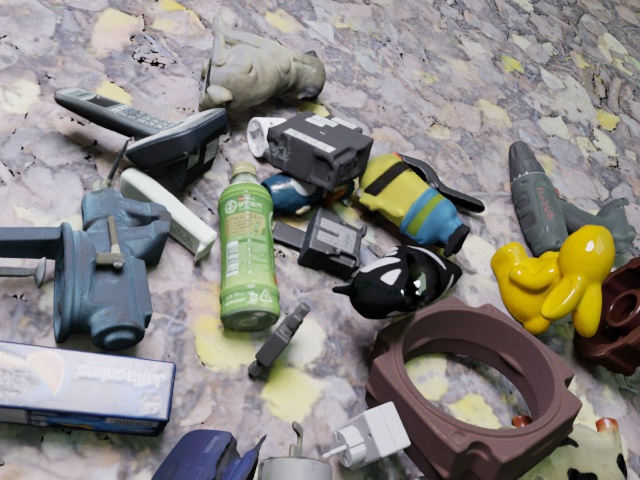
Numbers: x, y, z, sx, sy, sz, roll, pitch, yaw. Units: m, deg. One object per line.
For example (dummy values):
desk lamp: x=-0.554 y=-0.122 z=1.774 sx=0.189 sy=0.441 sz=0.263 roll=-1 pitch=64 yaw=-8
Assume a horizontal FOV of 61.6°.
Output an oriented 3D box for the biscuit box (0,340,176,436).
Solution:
biscuit box: x=-0.244 y=0.141 z=0.512 sx=0.203 sy=0.059 sz=0.063 roll=12 pitch=55 yaw=-17

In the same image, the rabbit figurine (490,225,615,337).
rabbit figurine: x=0.336 y=0.051 z=0.755 sx=0.122 sy=0.173 sz=0.162 roll=24 pitch=48 yaw=-13

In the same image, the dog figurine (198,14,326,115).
dog figurine: x=-0.073 y=-0.232 z=0.791 sx=0.190 sy=0.121 sz=0.172 roll=10 pitch=56 yaw=-19

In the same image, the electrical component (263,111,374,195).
electrical component: x=0.005 y=-0.125 z=0.736 sx=0.115 sy=0.058 sz=0.134 roll=30 pitch=36 yaw=18

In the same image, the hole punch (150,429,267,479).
hole punch: x=-0.116 y=0.231 z=0.481 sx=0.092 sy=0.115 sz=0.142 roll=30 pitch=51 yaw=7

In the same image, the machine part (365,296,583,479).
machine part: x=0.170 y=0.166 z=0.614 sx=0.201 sy=0.087 sz=0.202 roll=-18 pitch=42 yaw=-29

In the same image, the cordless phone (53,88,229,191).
cordless phone: x=-0.223 y=-0.150 z=0.682 sx=0.184 sy=0.088 sz=0.147 roll=24 pitch=27 yaw=0

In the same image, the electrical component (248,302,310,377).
electrical component: x=-0.047 y=0.114 z=0.614 sx=0.021 sy=0.094 sz=0.063 roll=38 pitch=14 yaw=3

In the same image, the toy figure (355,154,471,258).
toy figure: x=0.134 y=-0.052 z=0.776 sx=0.180 sy=0.082 sz=0.089 roll=35 pitch=89 yaw=18

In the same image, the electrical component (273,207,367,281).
electrical component: x=-0.001 y=-0.002 z=0.720 sx=0.119 sy=0.047 sz=0.075 roll=25 pitch=52 yaw=-9

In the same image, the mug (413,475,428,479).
mug: x=0.104 y=0.297 z=0.553 sx=0.107 sy=0.080 sz=0.109 roll=19 pitch=55 yaw=0

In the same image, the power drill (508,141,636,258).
power drill: x=0.429 y=-0.061 z=0.926 sx=0.207 sy=0.086 sz=0.232 roll=17 pitch=55 yaw=-17

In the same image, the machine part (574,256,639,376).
machine part: x=0.449 y=0.106 z=0.773 sx=0.056 sy=0.179 sz=0.179 roll=32 pitch=52 yaw=-4

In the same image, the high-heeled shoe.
high-heeled shoe: x=0.129 y=0.049 z=0.665 sx=0.249 sy=0.145 sz=0.086 roll=-9 pitch=92 yaw=-33

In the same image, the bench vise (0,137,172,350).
bench vise: x=-0.272 y=0.011 z=0.548 sx=0.240 sy=0.129 sz=0.224 roll=2 pitch=59 yaw=-30

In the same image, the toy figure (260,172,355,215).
toy figure: x=-0.009 y=-0.071 z=0.758 sx=0.154 sy=0.058 sz=0.064 roll=-13 pitch=102 yaw=-31

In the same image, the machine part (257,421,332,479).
machine part: x=-0.028 y=0.295 z=0.497 sx=0.079 sy=0.079 sz=0.243 roll=13 pitch=54 yaw=-16

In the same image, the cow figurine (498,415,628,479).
cow figurine: x=0.279 y=0.270 z=0.647 sx=0.195 sy=0.085 sz=0.127 roll=14 pitch=48 yaw=-16
